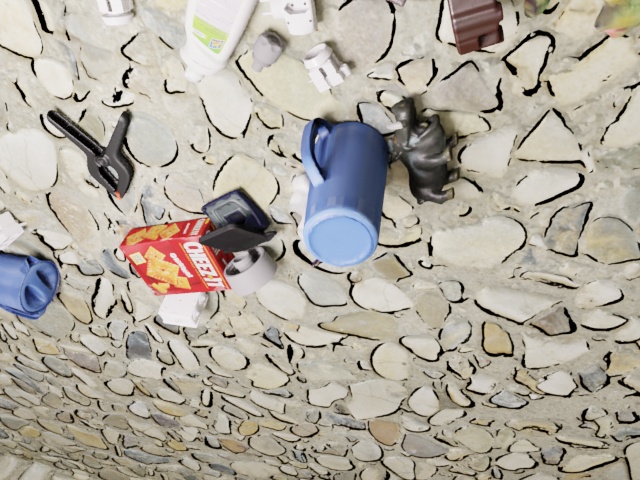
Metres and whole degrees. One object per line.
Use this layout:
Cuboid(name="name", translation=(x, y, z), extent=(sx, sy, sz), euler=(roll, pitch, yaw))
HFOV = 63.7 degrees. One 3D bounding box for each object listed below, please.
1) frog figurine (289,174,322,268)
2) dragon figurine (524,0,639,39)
Cuboid(name="frog figurine", translation=(0.003, -0.049, 0.967), extent=(0.161, 0.124, 0.135), euler=(59, 139, 12))
Cuboid(name="dragon figurine", translation=(0.310, -0.404, 0.566), extent=(0.242, 0.125, 0.401), euler=(-17, 127, 8))
